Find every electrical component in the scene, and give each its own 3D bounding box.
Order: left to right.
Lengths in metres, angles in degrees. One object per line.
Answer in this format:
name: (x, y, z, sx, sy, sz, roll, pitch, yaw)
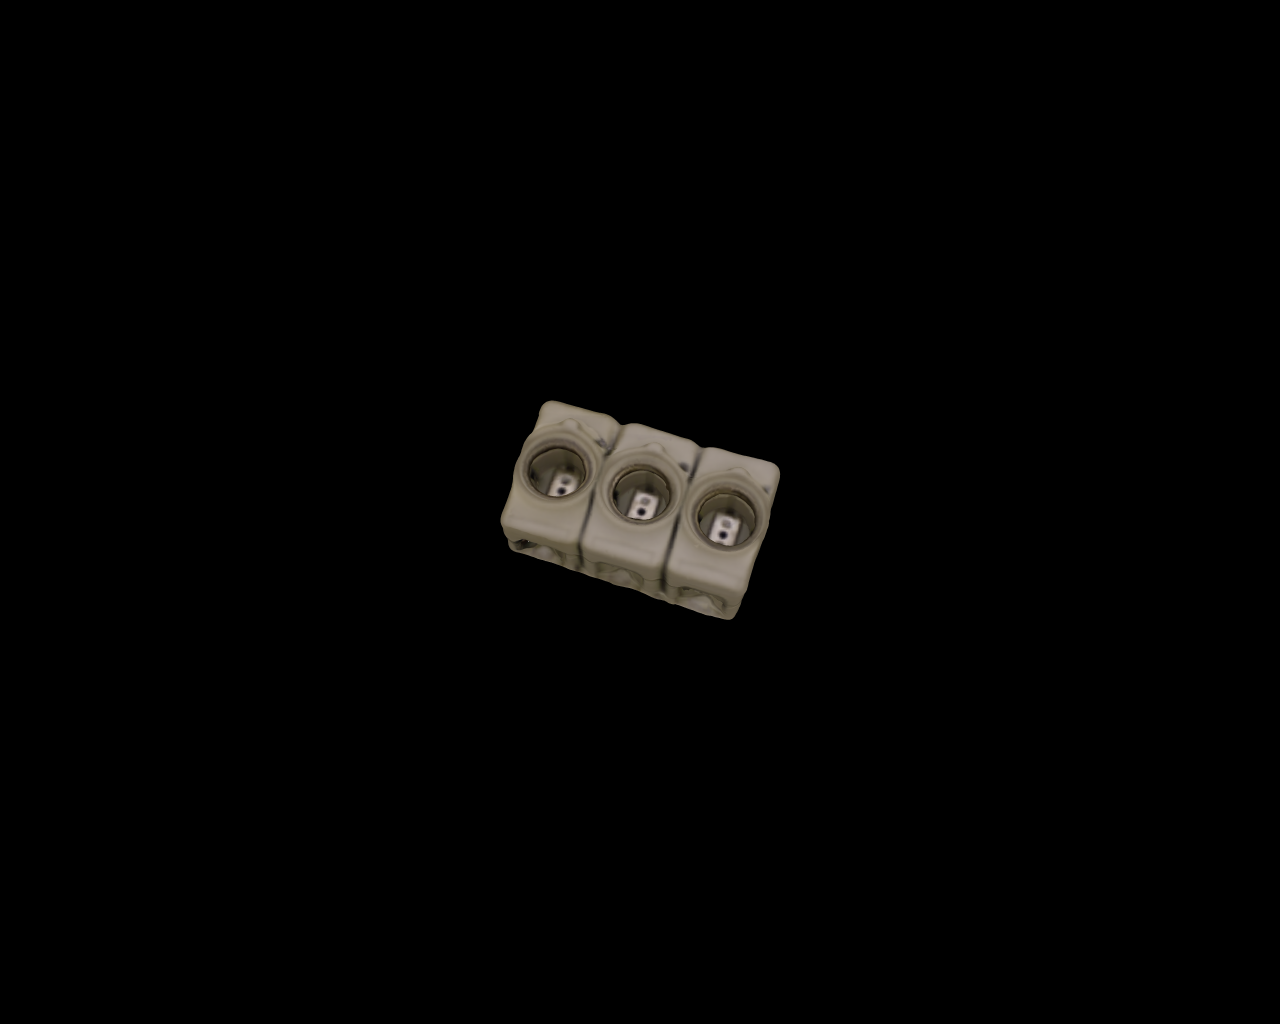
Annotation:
electrical component: (0.001, -0.003, 0.650, 0.150, 0.089, 0.061, 17, -22, 7)
